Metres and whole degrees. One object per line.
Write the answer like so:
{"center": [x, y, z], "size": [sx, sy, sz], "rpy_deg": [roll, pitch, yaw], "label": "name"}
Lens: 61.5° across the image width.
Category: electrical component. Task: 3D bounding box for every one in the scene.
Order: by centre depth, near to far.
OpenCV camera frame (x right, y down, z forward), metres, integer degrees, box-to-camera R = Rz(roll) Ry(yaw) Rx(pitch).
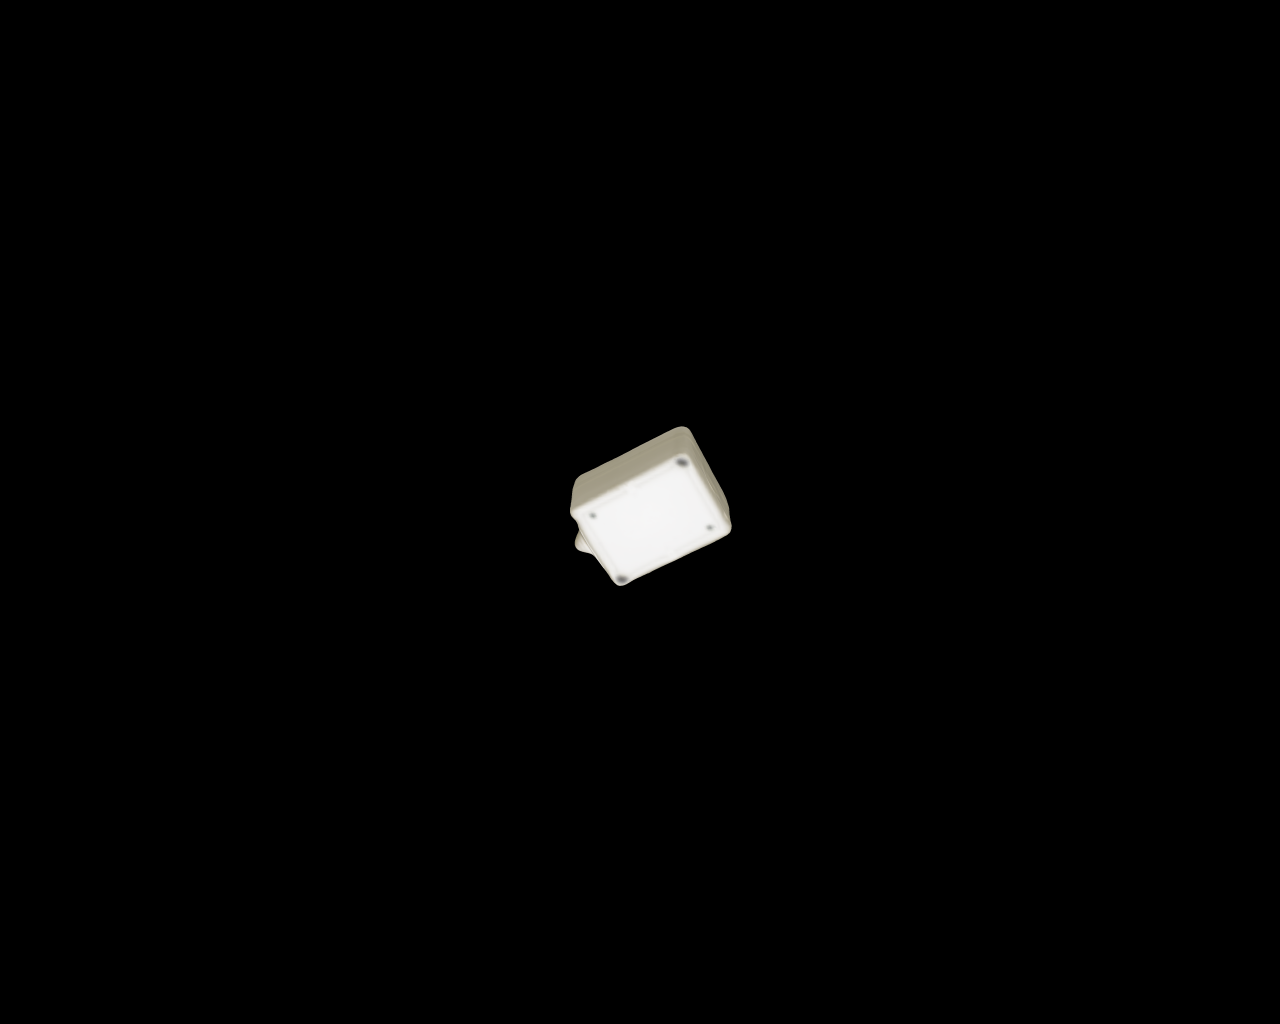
{"center": [0.001, -0.003, 0.650], "size": [0.096, 0.061, 0.061], "rpy_deg": [-26, 21, 11], "label": "electrical component"}
